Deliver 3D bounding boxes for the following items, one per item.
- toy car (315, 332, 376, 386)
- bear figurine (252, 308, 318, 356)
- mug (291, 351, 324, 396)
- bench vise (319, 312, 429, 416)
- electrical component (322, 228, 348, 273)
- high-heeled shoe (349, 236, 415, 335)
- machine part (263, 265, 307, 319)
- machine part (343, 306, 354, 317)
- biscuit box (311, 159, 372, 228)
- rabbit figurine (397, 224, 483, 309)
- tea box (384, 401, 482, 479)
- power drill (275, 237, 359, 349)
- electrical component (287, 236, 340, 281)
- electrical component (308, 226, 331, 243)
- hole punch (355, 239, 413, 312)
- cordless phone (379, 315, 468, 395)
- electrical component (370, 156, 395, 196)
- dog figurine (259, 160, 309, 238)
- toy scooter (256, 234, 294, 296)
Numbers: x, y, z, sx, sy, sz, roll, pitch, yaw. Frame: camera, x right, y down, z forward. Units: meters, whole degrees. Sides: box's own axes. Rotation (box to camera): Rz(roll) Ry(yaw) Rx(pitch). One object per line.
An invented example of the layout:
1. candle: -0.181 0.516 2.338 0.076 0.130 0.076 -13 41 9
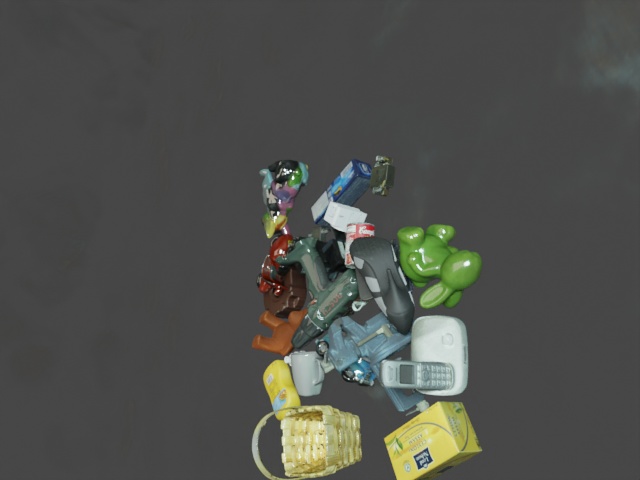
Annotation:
1. toy car: 0.071 0.252 1.218 0.162 0.109 0.103 37 94 45
2. bear figurine: -0.076 0.228 1.418 0.196 0.132 0.120 -46 22 47
3. mug: -0.022 0.337 1.354 0.110 0.081 0.107 -10 82 50
4. bench vise: 0.125 0.248 1.080 0.241 0.224 0.128 57 154 16
5. electrical component: 0.047 0.025 1.345 0.047 0.075 0.119 -48 48 36
6. high-heeled shoe: 0.129 0.086 1.114 0.249 0.086 0.145 -119 11 -68
7. machine part: -0.104 0.139 1.549 0.179 0.056 0.179 -26 58 51
8. machine part: 0.024 0.158 1.349 0.084 0.039 0.139 -51 52 15
9. biscuit box: 0.058 -0.117 1.385 0.202 0.063 0.059 -47 44 37
10. rabbit figurine: 0.230 0.054 1.026 0.170 0.121 0.159 22 106 59
11. tea box: 0.207 0.382 1.005 0.169 0.068 0.098 -50 42 34
12. power drill: -0.024 0.112 1.254 0.232 0.086 0.207 -40 61 18
13. electrical component: -0.007 0.051 1.381 0.134 0.115 0.058 54 128 48
14. electrical component: -0.003 -0.004 1.475 0.094 0.021 0.063 -15 68 52
15. hole punch: 0.150 0.087 1.179 0.116 0.092 0.142 -23 49 24
16. cordless phone: 0.182 0.209 0.992 0.089 0.184 0.146 -19 65 57
17. electrical component: 0.146 -0.155 1.282 0.078 0.045 0.102 8 86 55
18. dog figurine: -0.110 -0.110 1.595 0.192 0.108 0.219 -17 70 50
19. toy scooter: -0.111 0.079 1.456 0.183 0.075 0.135 -63 27 12
